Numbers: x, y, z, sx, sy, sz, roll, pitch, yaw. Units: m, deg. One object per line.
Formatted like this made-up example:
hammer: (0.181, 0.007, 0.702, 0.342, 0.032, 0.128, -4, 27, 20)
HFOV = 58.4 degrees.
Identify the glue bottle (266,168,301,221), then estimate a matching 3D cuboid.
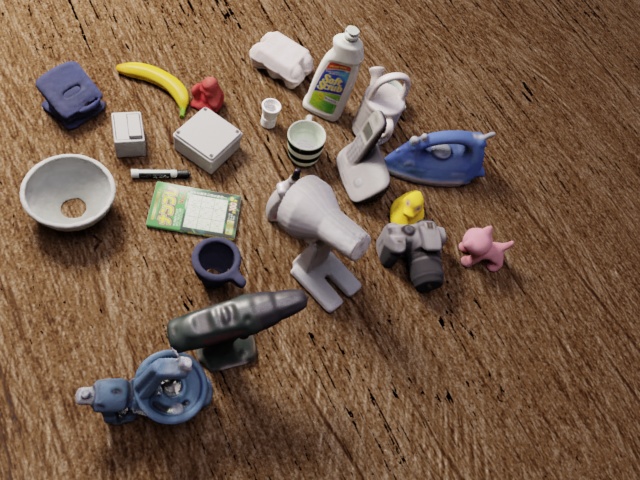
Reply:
glue bottle: (-0.062, -0.094, 1.163, 0.078, 0.173, 0.037, -7, 64, -18)

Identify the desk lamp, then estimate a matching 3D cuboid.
desk lamp: (0.010, 0.004, 1.105, 0.118, 0.213, 0.203, -38, 76, -28)

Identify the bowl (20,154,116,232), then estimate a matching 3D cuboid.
bowl: (-0.479, -0.079, 1.104, 0.167, 0.074, 0.167, 6, 61, -11)

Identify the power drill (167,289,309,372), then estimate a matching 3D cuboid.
power drill: (-0.145, 0.155, 0.986, 0.230, 0.208, 0.075, -12, 65, -20)

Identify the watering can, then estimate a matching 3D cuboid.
watering can: (0.143, -0.324, 1.330, 0.101, 0.194, 0.172, -24, 70, -25)

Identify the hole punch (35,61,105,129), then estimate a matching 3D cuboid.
hole punch: (-0.522, -0.307, 1.208, 0.101, 0.091, 0.109, 39, 60, 8)

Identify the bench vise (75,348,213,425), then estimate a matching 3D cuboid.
bench vise: (-0.269, 0.241, 0.900, 0.208, 0.219, 0.121, -20, 68, -23)

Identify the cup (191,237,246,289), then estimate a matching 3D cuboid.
cup: (-0.189, 0.062, 1.091, 0.117, 0.095, 0.092, 39, 60, 8)

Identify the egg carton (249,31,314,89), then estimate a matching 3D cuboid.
egg carton: (-0.093, -0.443, 1.406, 0.150, 0.069, 0.107, 32, 59, 4)

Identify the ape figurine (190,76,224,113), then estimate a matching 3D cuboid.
ape figurine: (-0.250, -0.332, 1.292, 0.076, 0.092, 0.077, -21, 69, -23)

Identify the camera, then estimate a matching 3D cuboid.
camera: (0.206, 0.033, 1.206, 0.143, 0.100, 0.137, 0, 62, -14)

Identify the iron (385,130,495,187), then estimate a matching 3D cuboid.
iron: (0.274, -0.208, 1.332, 0.259, 0.141, 0.118, -2, 63, -16)

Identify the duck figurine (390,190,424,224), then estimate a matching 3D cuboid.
duck figurine: (0.204, -0.077, 1.274, 0.077, 0.086, 0.105, 28, 59, 2)

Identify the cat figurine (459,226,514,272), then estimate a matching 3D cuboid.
cat figurine: (0.358, 0.011, 1.248, 0.128, 0.117, 0.067, 7, 61, -11)

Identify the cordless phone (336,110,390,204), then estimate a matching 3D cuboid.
cordless phone: (0.110, -0.180, 1.248, 0.094, 0.185, 0.147, -12, 66, -20)
